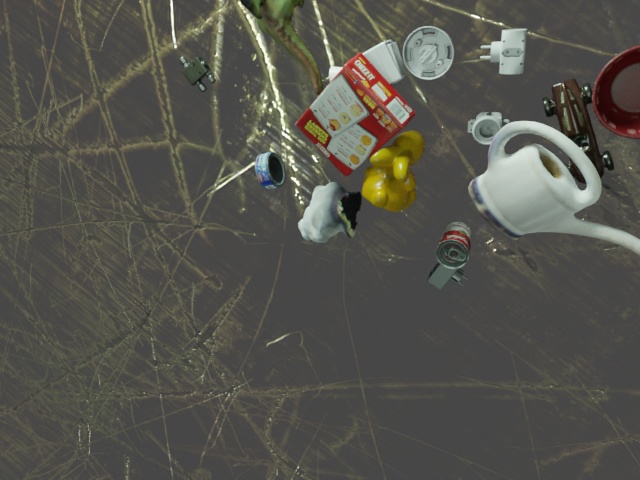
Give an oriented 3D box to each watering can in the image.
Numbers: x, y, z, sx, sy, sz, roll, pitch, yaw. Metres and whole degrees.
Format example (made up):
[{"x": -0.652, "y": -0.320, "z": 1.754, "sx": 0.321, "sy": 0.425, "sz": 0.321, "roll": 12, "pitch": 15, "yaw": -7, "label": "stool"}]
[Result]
[{"x": 0.435, "y": -0.066, "z": 0.983, "sx": 0.347, "sy": 0.106, "sz": 0.221, "roll": 49, "pitch": 138, "yaw": -4, "label": "watering can"}]

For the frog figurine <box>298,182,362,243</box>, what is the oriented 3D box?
[{"x": 0.004, "y": -0.060, "z": 1.186, "sx": 0.158, "sy": 0.122, "sz": 0.139, "roll": -9, "pitch": 76, "yaw": 35, "label": "frog figurine"}]

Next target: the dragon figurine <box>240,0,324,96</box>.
[{"x": -0.109, "y": -0.455, "z": 0.988, "sx": 0.121, "sy": 0.246, "sz": 0.408, "roll": -24, "pitch": 100, "yaw": 24, "label": "dragon figurine"}]
